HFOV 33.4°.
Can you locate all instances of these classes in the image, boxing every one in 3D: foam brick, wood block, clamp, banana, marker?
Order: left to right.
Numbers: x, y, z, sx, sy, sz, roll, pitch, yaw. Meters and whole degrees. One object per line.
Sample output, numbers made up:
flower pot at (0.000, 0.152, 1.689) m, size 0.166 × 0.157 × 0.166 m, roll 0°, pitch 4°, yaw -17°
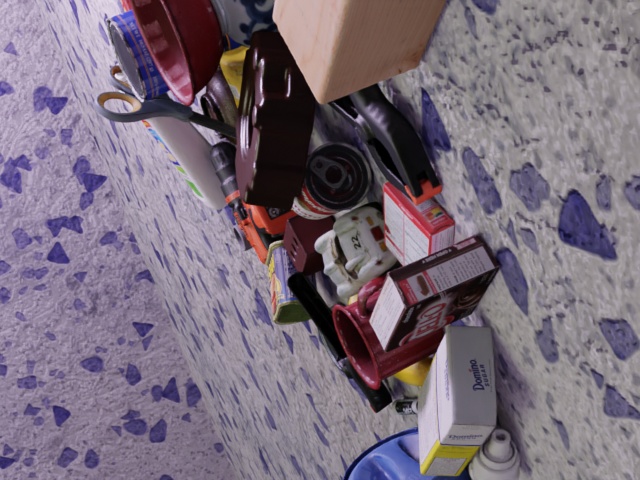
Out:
foam brick at (-0.008, 0.002, 1.249) m, size 0.053 × 0.051 × 0.078 m, roll 61°, pitch -15°, yaw 17°
clamp at (0.034, 0.133, 1.255) m, size 0.165 × 0.036 × 0.210 m, roll 52°, pitch -5°, yaw 40°
wood block at (0.032, -0.191, 0.740) m, size 0.090 × 0.090 × 0.206 m, roll 62°, pitch -15°, yaw 14°
clamp at (0.046, -0.109, 0.914) m, size 0.171 × 0.039 × 0.120 m, roll 52°, pitch -8°, yaw 25°
banana at (0.075, 0.111, 1.166) m, size 0.198 × 0.037 × 0.069 m, roll 47°, pitch -20°, yaw 48°
marker at (0.107, 0.190, 1.218) m, size 0.020 × 0.020 × 0.121 m, roll 59°, pitch -15°, yaw 2°

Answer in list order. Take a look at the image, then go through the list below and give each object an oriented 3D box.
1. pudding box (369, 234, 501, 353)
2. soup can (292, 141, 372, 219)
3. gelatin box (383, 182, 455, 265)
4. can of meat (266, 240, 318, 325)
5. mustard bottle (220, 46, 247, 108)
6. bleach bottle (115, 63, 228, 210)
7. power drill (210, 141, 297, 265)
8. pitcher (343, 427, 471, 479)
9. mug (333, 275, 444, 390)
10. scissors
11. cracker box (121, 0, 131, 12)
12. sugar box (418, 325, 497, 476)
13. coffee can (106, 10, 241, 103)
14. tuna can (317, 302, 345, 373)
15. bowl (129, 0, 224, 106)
pudding box at (0.094, 0.047, 0.904) m, size 0.039 × 0.090 × 0.113 m, roll 60°, pitch -16°, yaw 22°
soup can at (0.006, -0.058, 1.080) m, size 0.068 × 0.068 × 0.102 m, roll 60°, pitch -14°, yaw -3°
gelatin box at (0.089, -0.005, 0.959) m, size 0.073 × 0.030 × 0.089 m, roll 51°, pitch -20°, yaw 35°
can of meat at (-0.035, 0.055, 1.360) m, size 0.102 × 0.057 × 0.084 m, roll 111°, pitch -26°, yaw -69°
mustard bottle at (-0.055, -0.121, 1.200) m, size 0.096 × 0.058 × 0.191 m, roll 37°, pitch -32°, yaw 61°
bleach bottle at (-0.207, -0.154, 1.501) m, size 0.250 × 0.068 × 0.103 m, roll 52°, pitch -7°, yaw -35°
power drill at (-0.085, -0.062, 1.401) m, size 0.184 × 0.057 × 0.188 m, roll 61°, pitch -13°, yaw 1°
pitcher at (0.132, 0.335, 1.188) m, size 0.145 × 0.149 × 0.243 m, roll 0°, pitch -62°, yaw 55°
mug at (0.068, 0.081, 1.060) m, size 0.093 × 0.081 × 0.117 m, roll 47°, pitch -23°, yaw 49°
scissors at (-0.177, -0.142, 1.248) m, size 0.202 × 0.096 × 0.016 m, roll 33°, pitch -39°, yaw 14°
cracker box at (-0.211, -0.295, 1.372) m, size 0.214 × 0.072 × 0.164 m, roll -130°, pitch -161°, yaw -77°
sugar box at (0.125, 0.153, 0.991) m, size 0.176 × 0.048 × 0.093 m, roll 104°, pitch -11°, yaw -64°
coffee can at (-0.160, -0.232, 1.227) m, size 0.103 × 0.140 × 0.103 m, roll 57°, pitch -16°, yaw 27°
tuna can at (0.028, 0.125, 1.354) m, size 0.086 × 0.033 × 0.086 m, roll 57°, pitch -17°, yaw 28°
bowl at (-0.143, -0.222, 1.092) m, size 0.162 × 0.055 × 0.162 m, roll 57°, pitch -17°, yaw 27°
